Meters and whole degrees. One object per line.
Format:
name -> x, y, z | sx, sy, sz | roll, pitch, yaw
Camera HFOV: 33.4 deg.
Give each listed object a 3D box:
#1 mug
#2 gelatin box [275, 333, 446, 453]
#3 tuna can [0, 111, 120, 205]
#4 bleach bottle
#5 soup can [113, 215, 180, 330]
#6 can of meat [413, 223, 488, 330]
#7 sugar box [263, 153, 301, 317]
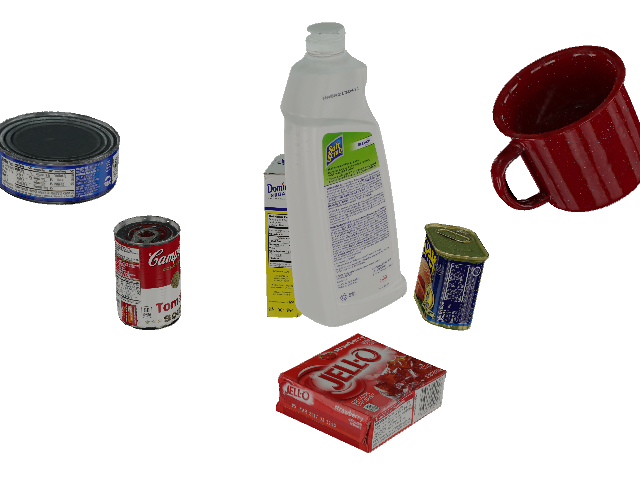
mug -> 0.169, -0.066, 0.739 | 0.117, 0.081, 0.093 | -41, 35, -7
gelatin box -> 0.027, 0.095, 0.685 | 0.073, 0.030, 0.089 | 20, 25, 33
tuna can -> -0.183, -0.058, 0.742 | 0.086, 0.034, 0.086 | 6, 28, -3
bleach bottle -> 0.018, -0.057, 0.889 | 0.102, 0.251, 0.068 | -24, 33, -34
soup can -> -0.180, 0.034, 1.116 | 0.068, 0.102, 0.068 | 2, 25, -1
can of meat -> 0.136, 0.038, 1.136 | 0.057, 0.084, 0.102 | 7, 18, -6
sugar box -> -0.038, -0.007, 1.251 | 0.048, 0.176, 0.093 | 0, 19, 9
